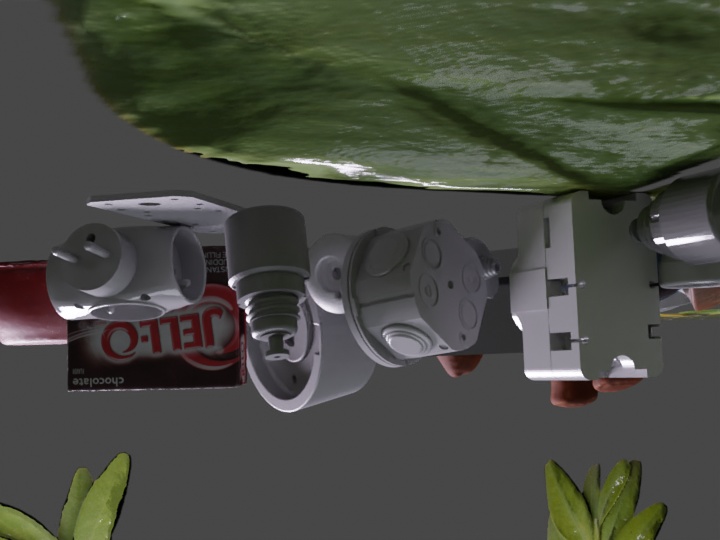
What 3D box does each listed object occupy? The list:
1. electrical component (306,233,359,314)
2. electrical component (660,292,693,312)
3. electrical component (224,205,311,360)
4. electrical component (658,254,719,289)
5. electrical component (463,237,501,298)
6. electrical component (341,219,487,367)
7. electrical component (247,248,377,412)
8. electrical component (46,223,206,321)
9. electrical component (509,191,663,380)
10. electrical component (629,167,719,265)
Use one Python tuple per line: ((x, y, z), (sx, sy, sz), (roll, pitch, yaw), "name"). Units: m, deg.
((0.000, 0.000, 0.656), (0.048, 0.048, 0.062), (-6, -178, 35), "electrical component")
((0.176, -0.007, 0.673), (0.099, 0.064, 0.099), (-12, -175, 1), "electrical component")
((-0.044, 0.005, 0.524), (0.040, 0.078, 0.040), (-6, 161, -2), "electrical component")
((0.167, -0.015, 0.528), (0.040, 0.046, 0.040), (-2, 175, 0), "electrical component")
((0.053, 0.001, 0.685), (0.081, 0.043, 0.043), (-6, 174, 38), "electrical component")
((0.031, 0.012, 0.605), (0.051, 0.080, 0.080), (-13, 169, 38), "electrical component")
((-0.029, 0.036, 0.715), (0.060, 0.108, 0.108), (-6, 178, -34), "electrical component")
((-0.135, -0.002, 0.581), (0.077, 0.044, 0.079), (-8, 164, 16), "electrical component")
((0.112, 0.010, 0.539), (0.050, 0.089, 0.056), (0, 175, -25), "electrical component")
((0.148, -0.022, 0.475), (0.040, 0.040, 0.078), (0, 175, -24), "electrical component")
